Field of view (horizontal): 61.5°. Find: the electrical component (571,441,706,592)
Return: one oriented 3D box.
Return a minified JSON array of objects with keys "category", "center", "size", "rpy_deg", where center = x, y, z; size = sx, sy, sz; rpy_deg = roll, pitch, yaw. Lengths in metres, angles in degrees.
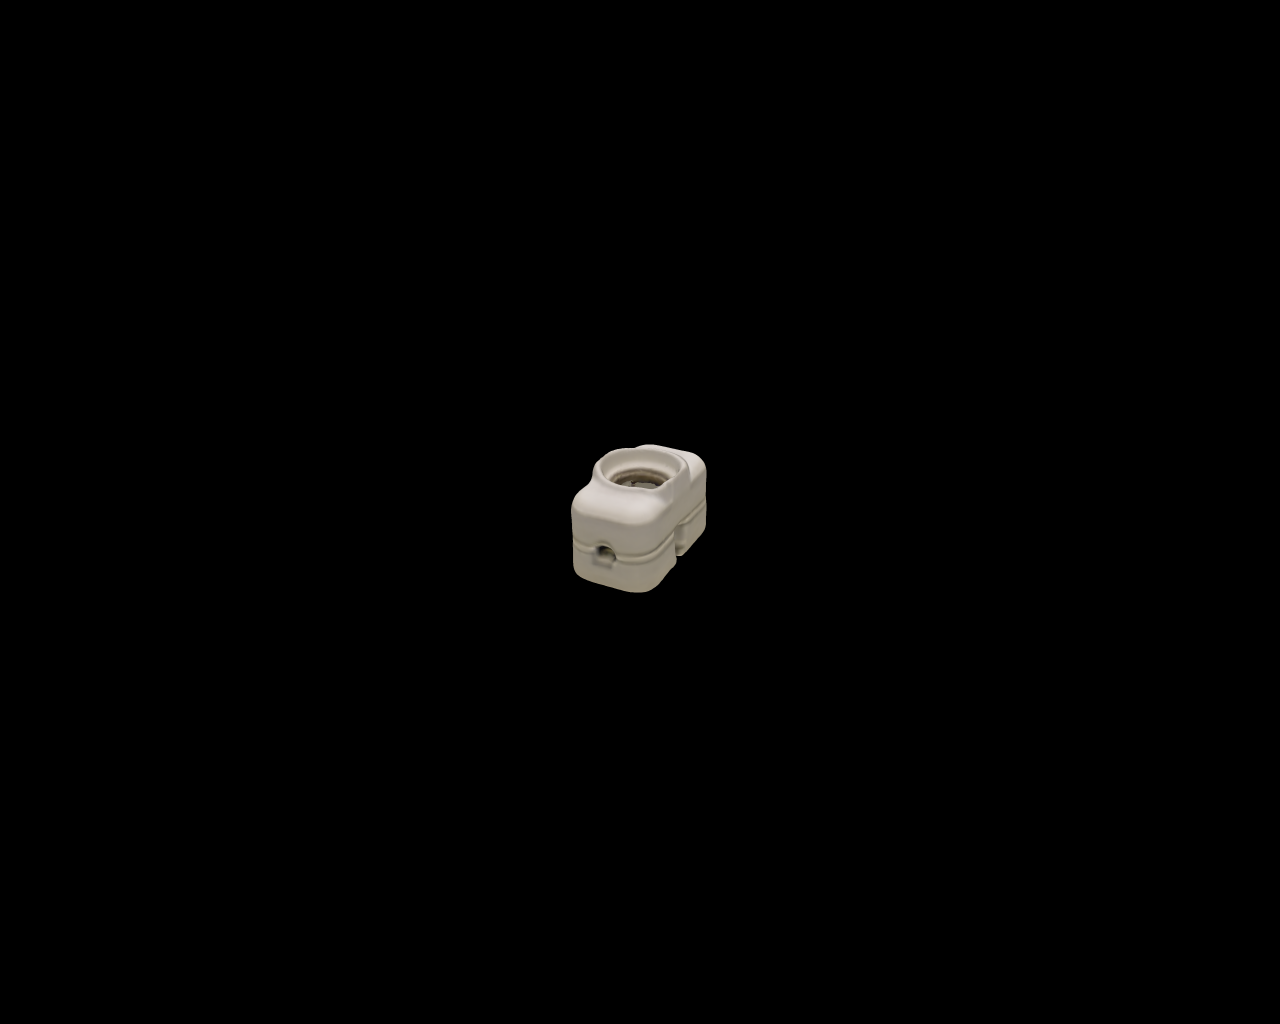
[{"category":"electrical component","center":[0.001,-0.003,0.650],"size":[0.054,0.059,0.095],"rpy_deg":[14,32,24]}]
